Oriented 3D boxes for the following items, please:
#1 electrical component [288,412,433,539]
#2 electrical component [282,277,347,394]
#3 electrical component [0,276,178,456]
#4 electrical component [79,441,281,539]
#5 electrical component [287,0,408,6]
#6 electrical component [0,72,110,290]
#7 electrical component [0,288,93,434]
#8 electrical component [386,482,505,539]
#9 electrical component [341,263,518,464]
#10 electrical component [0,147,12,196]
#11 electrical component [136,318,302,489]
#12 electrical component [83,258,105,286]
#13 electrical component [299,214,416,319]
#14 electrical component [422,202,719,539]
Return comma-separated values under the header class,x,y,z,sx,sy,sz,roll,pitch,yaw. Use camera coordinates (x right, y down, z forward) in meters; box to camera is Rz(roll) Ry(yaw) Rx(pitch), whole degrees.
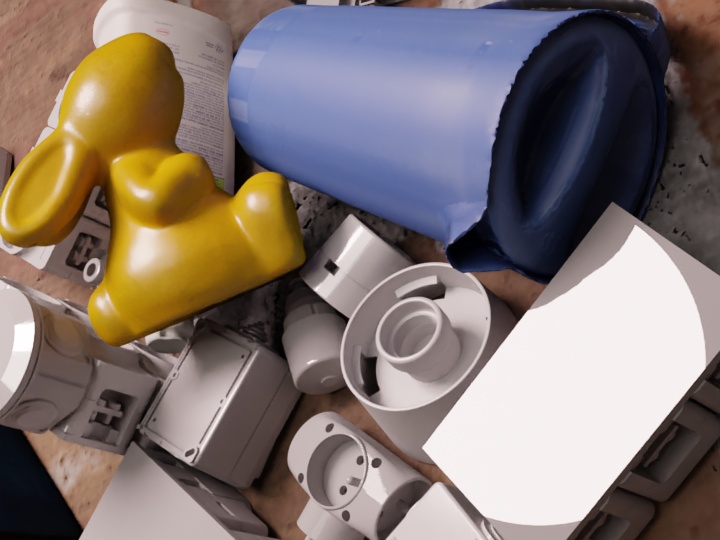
class,x,y,z,sx,sy,sz,roll,pitch,yaw
electrical component,-0.009,0.130,0.590,0.077,0.044,0.079,30,90,43
electrical component,-0.028,0.038,0.649,0.040,0.040,0.078,-37,52,23
electrical component,-0.192,0.064,0.731,0.186,0.105,0.060,22,86,43
electrical component,-0.088,0.193,0.619,0.186,0.060,0.105,30,92,43
electrical component,-0.010,-0.174,0.725,0.081,0.042,0.063,-5,72,39
electrical component,-0.219,-0.073,0.843,0.089,0.062,0.150,24,88,43
electrical component,-0.200,0.055,0.632,0.080,0.051,0.080,-17,61,34
electrical component,0.047,0.164,0.526,0.099,0.048,0.099,-51,48,11
electrical component,0.040,0.048,0.588,0.099,0.064,0.099,-18,50,23
electrical component,-0.350,-0.077,0.959,0.062,0.061,0.096,-32,46,26
electrical component,-0.078,0.078,0.665,0.062,0.061,0.096,20,77,44
electrical component,-0.166,0.010,0.762,0.043,0.062,0.043,-17,61,34
electrical component,0.000,0.000,0.634,0.047,0.055,0.055,-52,47,5
electrical component,0.116,0.059,0.505,0.150,0.062,0.089,-54,47,9
